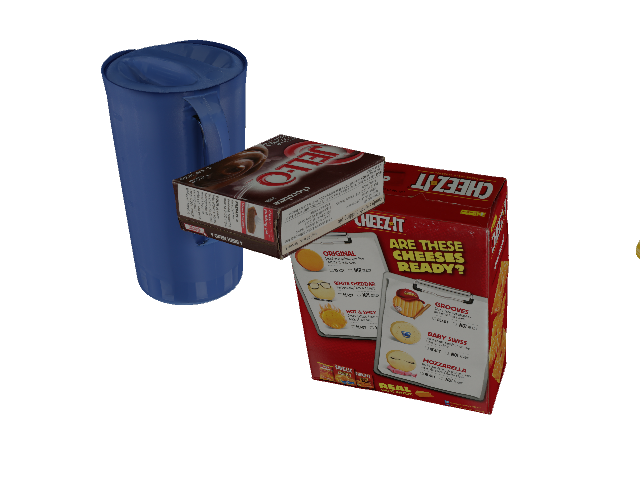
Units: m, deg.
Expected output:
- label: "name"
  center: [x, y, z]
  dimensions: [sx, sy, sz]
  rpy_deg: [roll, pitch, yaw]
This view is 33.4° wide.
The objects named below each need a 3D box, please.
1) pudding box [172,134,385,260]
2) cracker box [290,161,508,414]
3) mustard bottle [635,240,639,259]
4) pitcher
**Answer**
- label: "pudding box"
  center: [-0.025, -0.031, 0.692]
  dimensions: [0.090, 0.039, 0.113]
  rpy_deg: [15, 31, 35]
- label: "cracker box"
  center: [0.067, 0.037, 0.871]
  dimensions: [0.164, 0.214, 0.072]
  rpy_deg: [9, 44, 19]
- label: "mustard bottle"
  center: [0.263, 0.043, 0.642]
  dimensions: [0.096, 0.058, 0.192]
  rpy_deg: [-20, 32, -21]
- label: "pitcher"
  center: [-0.128, -0.058, 1.022]
  dimensions: [0.145, 0.243, 0.149]
  rpy_deg: [9, 32, 15]
